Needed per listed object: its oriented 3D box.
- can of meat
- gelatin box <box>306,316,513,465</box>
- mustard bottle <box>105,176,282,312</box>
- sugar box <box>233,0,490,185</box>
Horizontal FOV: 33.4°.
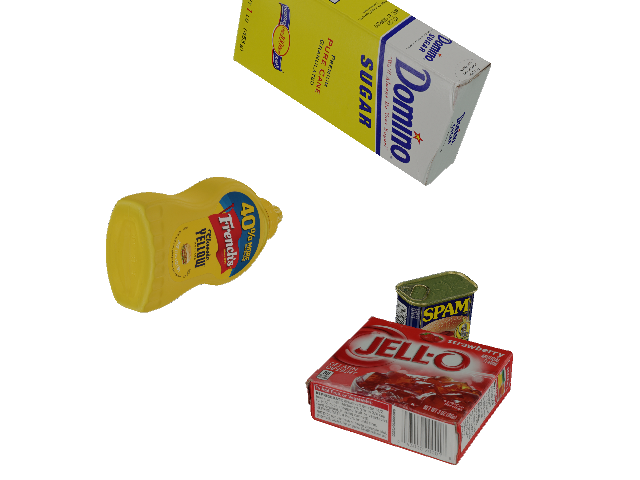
[{"bbox_3d":[0.142,0.094,1.334,0.101,0.084,0.057,-12,30,-26],"label":"can of meat"},{"bbox_3d":[0.048,0.077,0.573,0.089,0.030,0.073,13,31,29],"label":"gelatin box"},{"bbox_3d":[-0.100,-0.005,0.937,0.058,0.096,0.191,14,20,34],"label":"mustard bottle"},{"bbox_3d":[0.023,-0.123,0.735,0.176,0.093,0.048,37,51,19],"label":"sugar box"}]
